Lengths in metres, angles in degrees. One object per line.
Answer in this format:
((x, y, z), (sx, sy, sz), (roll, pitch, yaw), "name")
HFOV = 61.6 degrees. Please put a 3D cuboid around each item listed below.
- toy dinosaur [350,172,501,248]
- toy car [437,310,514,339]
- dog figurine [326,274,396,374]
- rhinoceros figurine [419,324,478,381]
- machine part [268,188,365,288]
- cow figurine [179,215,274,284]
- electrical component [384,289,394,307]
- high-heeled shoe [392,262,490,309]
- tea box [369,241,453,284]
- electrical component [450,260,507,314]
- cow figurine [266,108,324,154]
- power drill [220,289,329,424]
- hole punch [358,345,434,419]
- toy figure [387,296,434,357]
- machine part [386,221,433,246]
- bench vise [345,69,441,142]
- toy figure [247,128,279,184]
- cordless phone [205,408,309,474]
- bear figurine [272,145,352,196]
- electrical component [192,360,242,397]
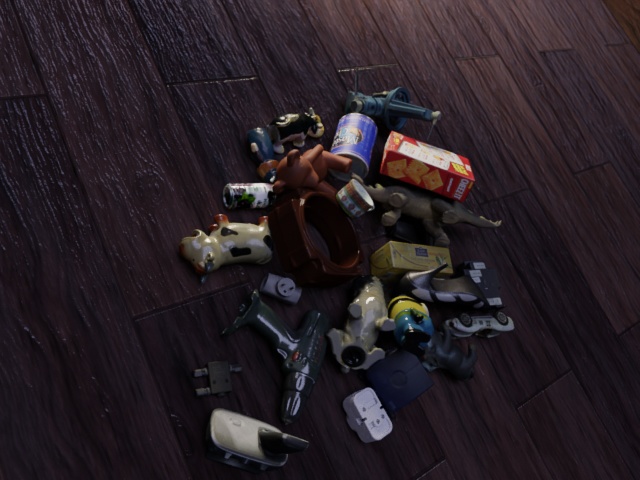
((0.277, -0.082, 1.330), (0.471, 0.105, 0.199), (21, 34, -18), "toy dinosaur")
((0.373, 0.205, 1.285), (0.202, 0.073, 0.056), (2, 65, -28), "toy car")
((0.086, 0.173, 1.142), (0.121, 0.172, 0.190), (35, 15, -5), "dog figurine")
((0.264, 0.252, 1.210), (0.190, 0.073, 0.112), (30, 63, -13), "rhinoceros figurine")
((-0.002, -0.003, 1.144), (0.201, 0.087, 0.201), (5, 61, -49), "machine part")
((-0.186, 0.017, 1.081), (0.195, 0.085, 0.127), (1, 59, -29), "cow figurine")
((0.168, 0.159, 1.221), (0.078, 0.045, 0.102), (28, 48, 19), "electrical component")
((0.283, 0.134, 1.236), (0.248, 0.145, 0.086), (37, 25, -33), "high-heeled shoe")
((0.213, 0.058, 1.262), (0.169, 0.098, 0.068), (7, 63, -27), "tea box")
((0.397, 0.117, 1.355), (0.115, 0.058, 0.134), (2, 64, -29), "electrical component")
((-0.050, -0.275, 1.292), (0.167, 0.098, 0.068), (-25, 73, -35), "cow figurine")
((-0.084, 0.206, 1.038), (0.207, 0.086, 0.232), (33, 53, -5), "power drill")
((0.160, 0.287, 1.123), (0.116, 0.092, 0.142), (-30, 86, -32), "hole punch")
((0.184, 0.168, 1.095), (0.089, 0.082, 0.180), (43, 14, -3), "toy figure")
((0.230, -0.008, 1.342), (0.139, 0.039, 0.084), (24, 61, -17), "machine part")
((0.192, -0.340, 1.396), (0.223, 0.241, 0.128), (4, 104, -56), "bench vise")
((-0.121, -0.180, 1.231), (0.064, 0.058, 0.154), (-15, 78, -27), "toy figure")
((-0.108, 0.332, 0.895), (0.146, 0.184, 0.089), (25, 61, -15), "cordless phone")
((-0.018, -0.145, 1.193), (0.132, 0.120, 0.196), (28, 18, 4), "bear figurine")
((-0.187, 0.256, 0.992), (0.094, 0.021, 0.063), (-2, 67, -30), "electrical component")
